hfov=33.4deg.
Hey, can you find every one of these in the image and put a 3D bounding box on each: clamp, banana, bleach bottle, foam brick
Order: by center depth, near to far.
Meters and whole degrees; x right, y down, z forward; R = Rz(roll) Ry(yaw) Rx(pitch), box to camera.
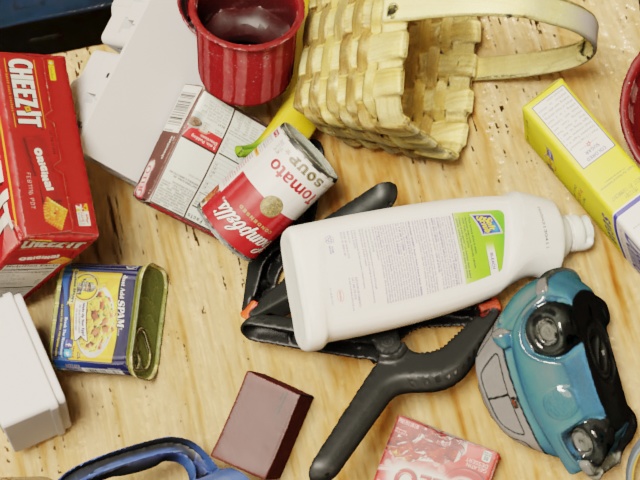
[{"bbox_3d":[0.100,0.019,0.854,0.250,0.068,0.102,-8,85,-11],"label":"bleach bottle"},{"bbox_3d":[0.054,0.102,0.859,0.210,0.036,0.164,-15,50,-7],"label":"clamp"},{"bbox_3d":[-0.047,0.156,0.895,0.053,0.051,0.078,23,84,15],"label":"foam brick"},{"bbox_3d":[-0.006,0.001,0.910,0.120,0.039,0.171,21,86,50],"label":"clamp"},{"bbox_3d":[-0.022,-0.150,0.948,0.037,0.069,0.197,-16,56,47],"label":"banana"}]

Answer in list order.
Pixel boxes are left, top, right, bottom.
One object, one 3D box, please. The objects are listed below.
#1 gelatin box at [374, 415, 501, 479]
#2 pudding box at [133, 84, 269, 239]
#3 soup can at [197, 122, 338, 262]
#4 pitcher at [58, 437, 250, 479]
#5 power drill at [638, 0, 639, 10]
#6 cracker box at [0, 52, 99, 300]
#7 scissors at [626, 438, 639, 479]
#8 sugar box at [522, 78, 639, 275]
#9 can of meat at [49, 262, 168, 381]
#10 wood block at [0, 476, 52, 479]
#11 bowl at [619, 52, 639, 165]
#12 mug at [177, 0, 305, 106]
[{"bbox_3d":[0.093,0.192,0.866,0.089,0.030,0.073,19,83,16],"label":"gelatin box"},{"bbox_3d":[-0.099,-0.067,0.934,0.039,0.089,0.113,20,83,55],"label":"pudding box"},{"bbox_3d":[-0.043,-0.040,0.889,0.102,0.068,0.068,-43,73,11],"label":"soup can"},{"bbox_3d":[-0.159,0.254,0.799,0.149,0.242,0.145,25,119,55],"label":"pitcher"},{"bbox_3d":[0.348,-0.262,0.889,0.188,0.057,0.184,-9,78,11],"label":"power drill"},{"bbox_3d":[-0.277,-0.040,0.919,0.214,0.071,0.164,-32,67,48],"label":"cracker box"},{"bbox_3d":[0.296,0.123,0.809,0.096,0.016,0.202,20,105,5],"label":"scissors"},{"bbox_3d":[0.231,-0.039,0.851,0.048,0.093,0.176,-35,73,4],"label":"sugar box"},{"bbox_3d":[-0.187,0.070,0.943,0.084,0.057,0.102,2,78,16],"label":"can of meat"},{"bbox_3d":[-0.252,0.312,0.889,0.091,0.090,0.206,19,83,17],"label":"wood block"},{"bbox_3d":[0.324,-0.100,0.862,0.162,0.055,0.162,-3,78,12],"label":"bowl"},{"bbox_3d":[-0.071,-0.171,0.883,0.117,0.081,0.093,31,60,14],"label":"mug"}]
